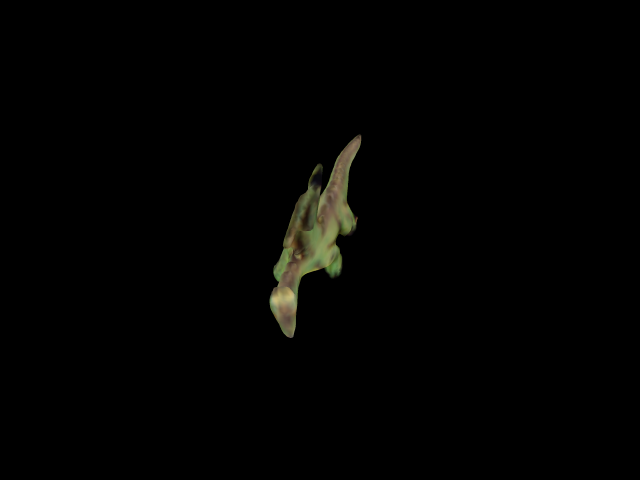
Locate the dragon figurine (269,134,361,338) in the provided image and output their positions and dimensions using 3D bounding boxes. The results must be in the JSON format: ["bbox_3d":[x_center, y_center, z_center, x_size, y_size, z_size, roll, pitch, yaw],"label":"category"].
[{"bbox_3d":[0.003,-0.043,0.850,0.122,0.415,0.240,17,-15,4],"label":"dragon figurine"}]
